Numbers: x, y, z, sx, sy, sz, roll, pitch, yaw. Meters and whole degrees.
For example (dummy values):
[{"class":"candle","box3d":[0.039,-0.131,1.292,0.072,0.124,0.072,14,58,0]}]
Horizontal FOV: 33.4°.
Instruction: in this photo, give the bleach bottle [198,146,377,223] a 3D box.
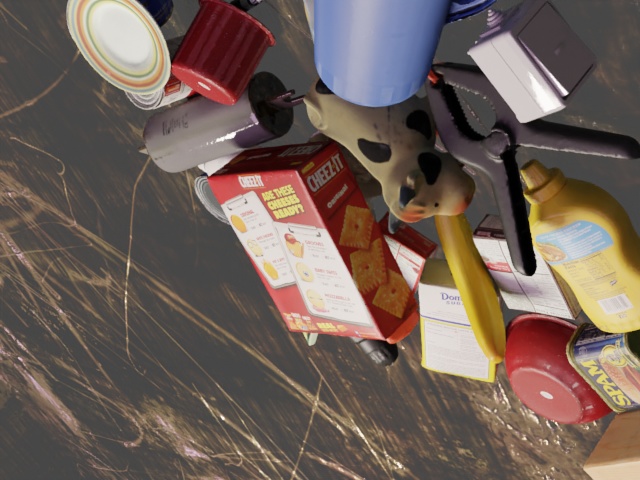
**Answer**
[{"class":"bleach bottle","box3d":[-0.052,-0.064,1.297,0.251,0.068,0.102,20,145,38]}]

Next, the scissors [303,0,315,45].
[{"class":"scissors","box3d":[-0.006,-0.222,1.050,0.201,0.016,0.096,65,-168,-76]}]

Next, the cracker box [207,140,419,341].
[{"class":"cracker box","box3d":[-0.008,0.001,1.155,0.164,0.072,0.213,0,123,50]}]

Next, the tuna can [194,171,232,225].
[{"class":"tuna can","box3d":[-0.124,-0.062,1.415,0.086,0.033,0.086,30,150,20]}]

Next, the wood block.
[{"class":"wood block","box3d":[0.391,0.230,1.128,0.091,0.090,0.206,45,152,-5]}]

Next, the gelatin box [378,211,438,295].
[{"class":"gelatin box","box3d":[0.096,0.015,1.256,0.073,0.030,0.089,35,152,15]}]

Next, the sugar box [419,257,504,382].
[{"class":"sugar box","box3d":[0.165,0.095,1.244,0.093,0.048,0.176,10,140,14]}]

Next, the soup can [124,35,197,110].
[{"class":"soup can","box3d":[-0.164,-0.190,1.194,0.069,0.102,0.068,19,122,33]}]

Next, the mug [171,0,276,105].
[{"class":"mug","box3d":[-0.107,-0.195,1.134,0.093,0.081,0.117,29,172,-7]}]

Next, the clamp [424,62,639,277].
[{"class":"clamp","box3d":[0.177,-0.093,0.959,0.210,0.036,0.165,54,127,14]}]

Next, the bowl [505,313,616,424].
[{"class":"bowl","box3d":[0.270,0.159,1.215,0.162,0.055,0.162,30,149,20]}]

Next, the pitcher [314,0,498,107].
[{"class":"pitcher","box3d":[0.065,-0.220,0.880,0.149,0.144,0.243,45,158,20]}]

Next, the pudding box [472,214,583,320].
[{"class":"pudding box","box3d":[0.220,0.028,1.112,0.090,0.039,0.113,7,139,48]}]

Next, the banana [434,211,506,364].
[{"class":"banana","box3d":[0.156,0.036,1.134,0.037,0.069,0.198,-24,81,22]}]

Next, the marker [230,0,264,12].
[{"class":"marker","box3d":[-0.060,-0.252,1.085,0.020,0.020,0.121,50,151,-16]}]

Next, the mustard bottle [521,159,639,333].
[{"class":"mustard bottle","box3d":[0.253,0.001,1.009,0.191,0.058,0.096,49,144,-14]}]

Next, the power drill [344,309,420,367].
[{"class":"power drill","box3d":[0.056,0.090,1.341,0.184,0.057,0.188,48,164,-8]}]

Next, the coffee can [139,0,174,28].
[{"class":"coffee can","box3d":[-0.224,-0.297,1.139,0.103,0.102,0.140,23,147,30]}]

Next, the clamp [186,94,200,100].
[{"class":"clamp","box3d":[-0.142,-0.169,1.283,0.172,0.039,0.120,16,140,25]}]

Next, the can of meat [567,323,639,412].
[{"class":"can of meat","box3d":[0.322,0.126,1.104,0.102,0.057,0.084,47,149,-11]}]
